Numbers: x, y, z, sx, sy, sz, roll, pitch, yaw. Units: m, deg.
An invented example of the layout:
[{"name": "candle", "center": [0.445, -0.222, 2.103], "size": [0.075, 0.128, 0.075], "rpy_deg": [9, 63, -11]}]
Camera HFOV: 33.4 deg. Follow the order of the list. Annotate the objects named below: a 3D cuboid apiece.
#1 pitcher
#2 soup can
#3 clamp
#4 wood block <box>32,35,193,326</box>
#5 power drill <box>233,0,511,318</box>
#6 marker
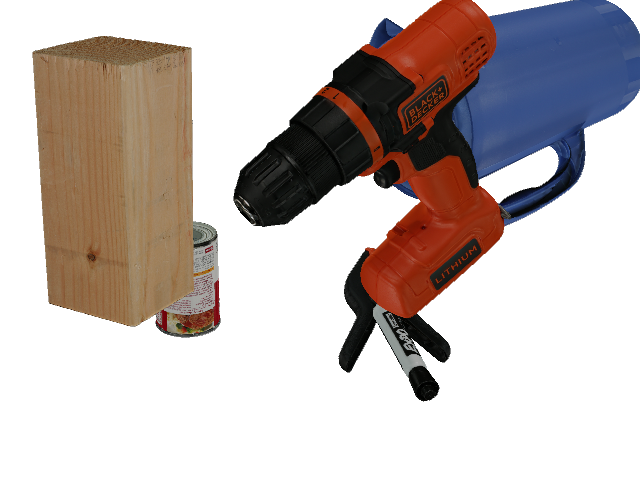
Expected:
[{"name": "pitcher", "center": [0.162, -0.119, 0.890], "size": [0.242, 0.149, 0.145], "rpy_deg": [-21, 34, -33]}, {"name": "soup can", "center": [-0.138, 0.039, 1.097], "size": [0.068, 0.102, 0.068], "rpy_deg": [0, 23, 0]}, {"name": "clamp", "center": [0.080, 0.077, 1.189], "size": [0.120, 0.171, 0.039], "rpy_deg": [5, -43, -4]}, {"name": "wood block", "center": [-0.161, -0.050, 0.848], "size": [0.091, 0.206, 0.090], "rpy_deg": [12, 23, 24]}, {"name": "power drill", "center": [0.043, -0.032, 0.656], "size": [0.057, 0.184, 0.187], "rpy_deg": [42, -15, 36]}, {"name": "marker", "center": [0.066, 0.086, 0.836], "size": [0.020, 0.020, 0.121], "rpy_deg": [0, 28, -15]}]
